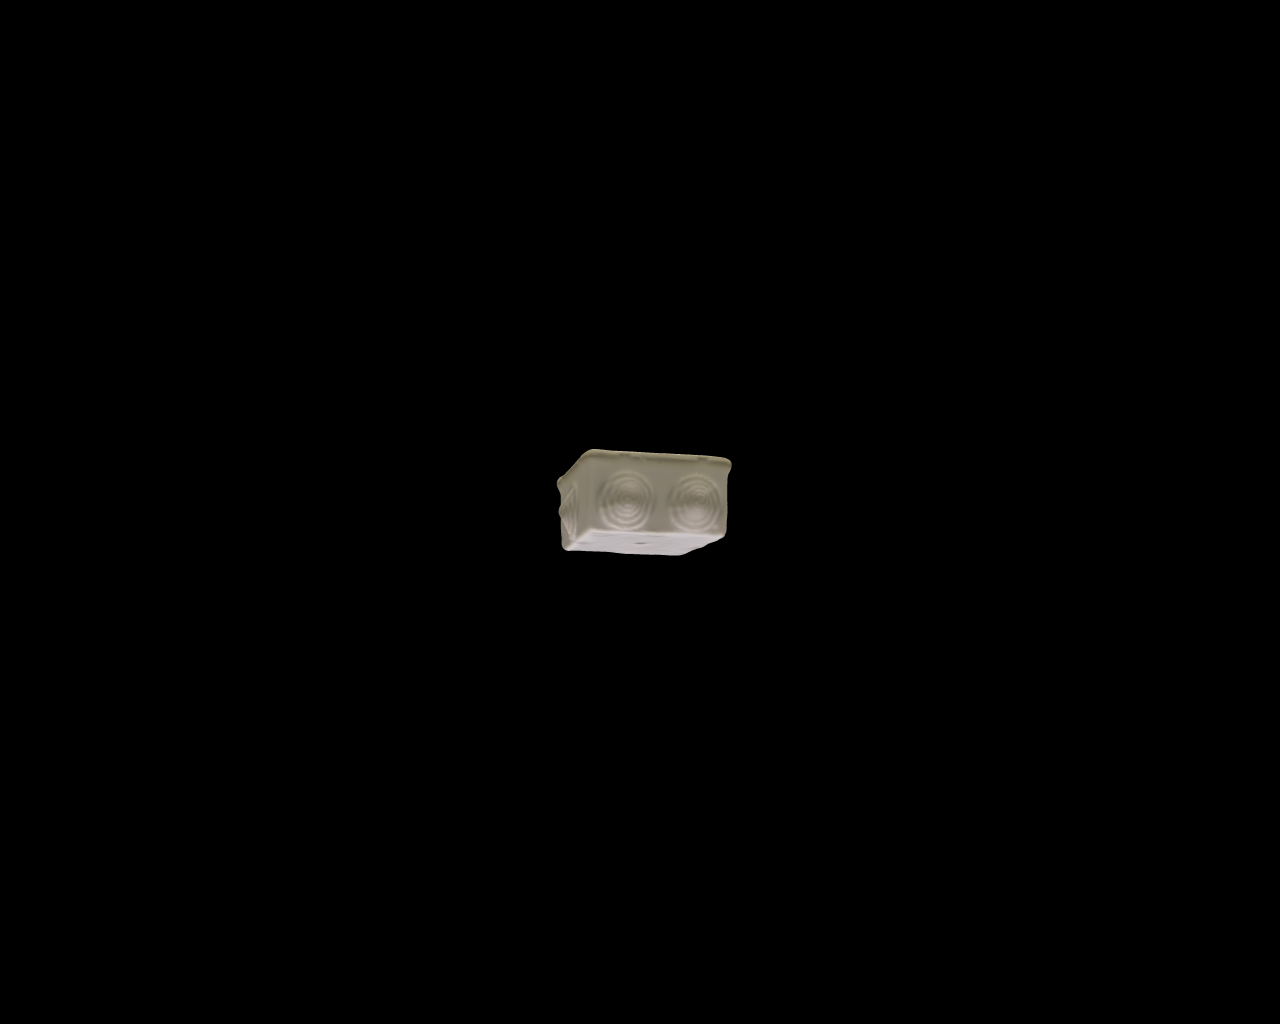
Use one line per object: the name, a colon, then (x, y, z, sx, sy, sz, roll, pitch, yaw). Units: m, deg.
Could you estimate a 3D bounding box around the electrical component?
electrical component: (0.001, -0.003, 0.650, 0.100, 0.048, 0.099, 3, -11, -16)
